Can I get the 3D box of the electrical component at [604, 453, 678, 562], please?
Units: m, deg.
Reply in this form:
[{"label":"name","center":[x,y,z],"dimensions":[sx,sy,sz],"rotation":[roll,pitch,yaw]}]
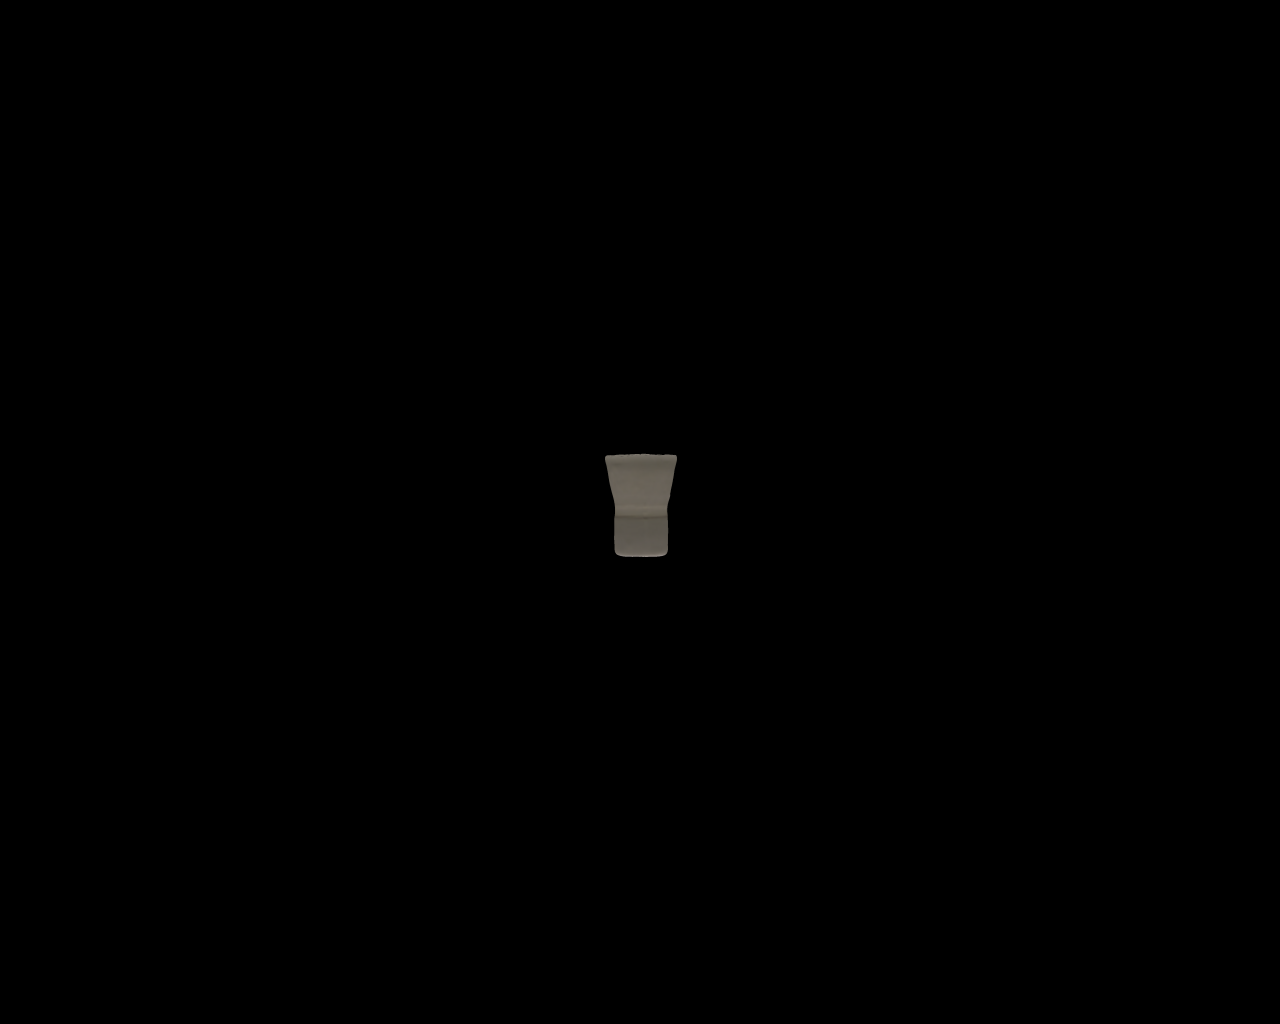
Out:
[{"label":"electrical component","center":[0.001,-0.003,0.650],"dimensions":[0.044,0.065,0.044],"rotation":[0,2,0]}]
